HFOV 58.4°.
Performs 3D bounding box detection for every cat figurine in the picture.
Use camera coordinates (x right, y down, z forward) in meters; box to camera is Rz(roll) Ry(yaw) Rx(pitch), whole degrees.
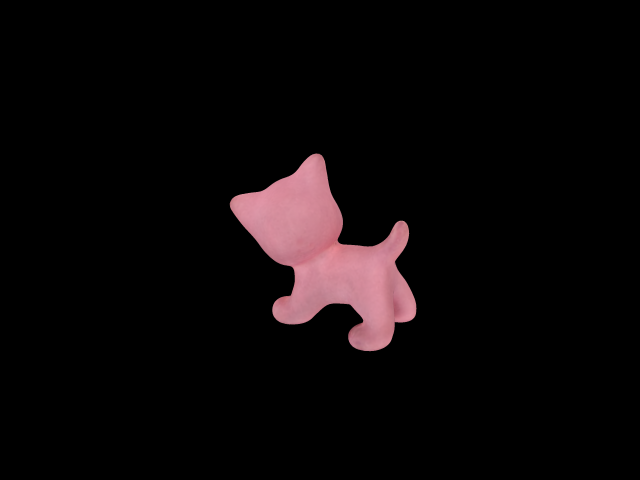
[{"bbox_3d":[0.004,0.001,0.400,0.127,0.118,0.067,12,27,25],"label":"cat figurine"}]
